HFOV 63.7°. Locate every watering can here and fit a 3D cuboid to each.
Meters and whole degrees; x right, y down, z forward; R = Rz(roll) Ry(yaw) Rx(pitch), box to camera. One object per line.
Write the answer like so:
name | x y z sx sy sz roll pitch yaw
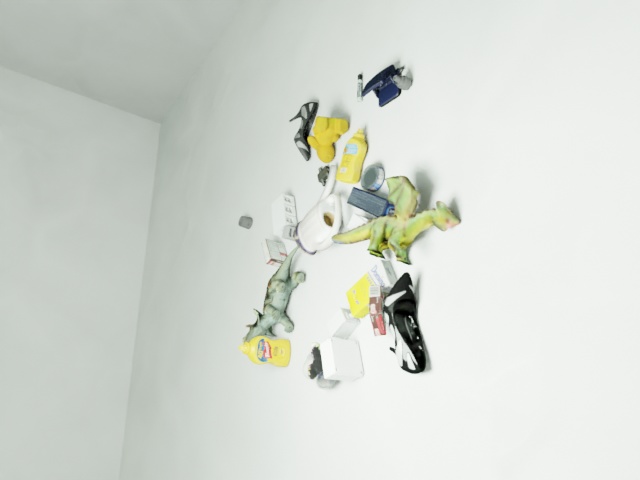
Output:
watering can | 0.006 -0.091 1.812 0.220 0.103 0.356 -43 33 37

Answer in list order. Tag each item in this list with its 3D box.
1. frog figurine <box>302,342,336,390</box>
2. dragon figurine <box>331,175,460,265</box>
frog figurine | 0.007 0.398 1.600 0.156 0.123 0.140 91 164 -58
dragon figurine | 0.202 -0.066 1.468 0.412 0.121 0.243 16 87 43
